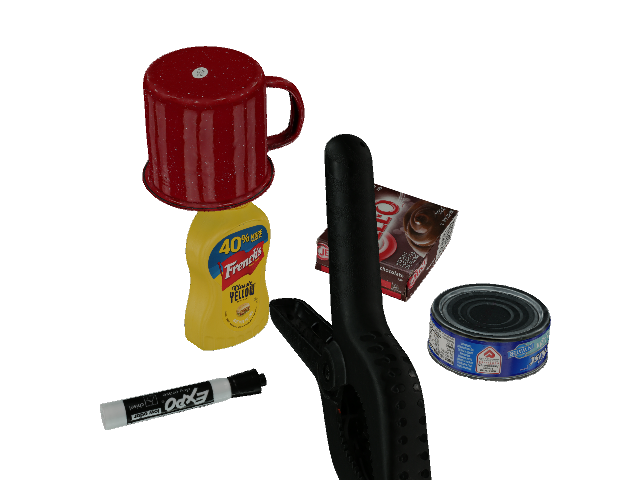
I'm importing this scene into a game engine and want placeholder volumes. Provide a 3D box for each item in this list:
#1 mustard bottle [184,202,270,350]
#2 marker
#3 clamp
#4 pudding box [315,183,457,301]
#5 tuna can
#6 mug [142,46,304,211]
[{"bbox_3d":[-0.095,0.015,1.107,0.096,0.192,0.058,-19,35,-37],"label":"mustard bottle"},{"bbox_3d":[-0.097,0.113,0.768,0.121,0.020,0.020,-11,4,-19],"label":"marker"},{"bbox_3d":[0.020,0.059,0.569,0.036,0.165,0.210,-4,46,-19],"label":"clamp"},{"bbox_3d":[0.059,-0.001,0.946,0.090,0.039,0.113,20,36,19],"label":"pudding box"},{"bbox_3d":[0.120,0.063,0.757,0.086,0.034,0.086,0,25,0],"label":"tuna can"},{"bbox_3d":[-0.066,-0.081,0.729,0.117,0.081,0.093,-11,39,-16],"label":"mug"}]
